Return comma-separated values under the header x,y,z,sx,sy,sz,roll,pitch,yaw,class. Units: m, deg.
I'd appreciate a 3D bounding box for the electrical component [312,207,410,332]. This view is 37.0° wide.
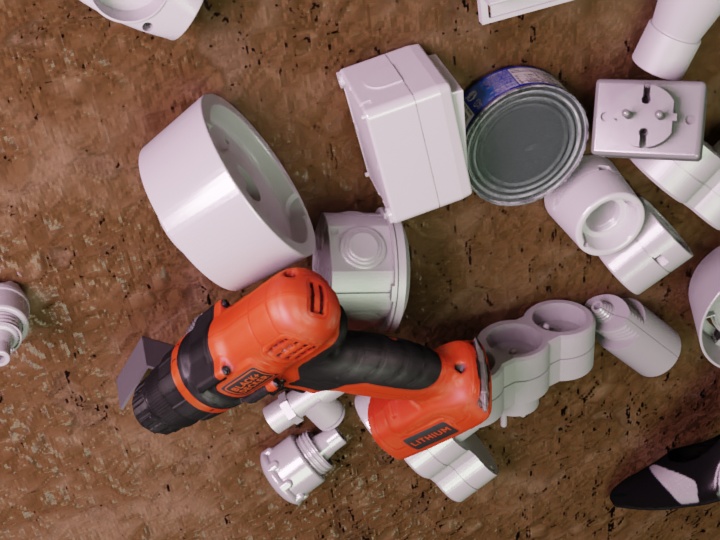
x,y,z,sx,sy,sz,roll,pitch,yaw,class
0.000,0.000,0.686,0.051,0.080,0.080,0,125,-12,electrical component

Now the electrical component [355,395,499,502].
x,y,z,sx,sy,sz,roll,pitch,yaw,class
0.065,0.115,0.808,0.074,0.052,0.138,-39,127,11,electrical component

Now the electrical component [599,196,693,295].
x,y,z,sx,sy,sz,roll,pitch,yaw,class
0.197,-0.016,0.756,0.047,0.055,0.055,-42,127,18,electrical component

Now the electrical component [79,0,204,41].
x,y,z,sx,sy,sz,roll,pitch,yaw,class
-0.111,-0.168,0.546,0.077,0.044,0.079,23,114,-31,electrical component

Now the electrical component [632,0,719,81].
x,y,z,sx,sy,sz,roll,pitch,yaw,class
0.197,-0.151,0.665,0.044,0.044,0.065,5,128,-22,electrical component

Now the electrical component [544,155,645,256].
x,y,z,sx,sy,sz,roll,pitch,yaw,class
0.160,-0.043,0.728,0.055,0.047,0.055,-9,127,-12,electrical component

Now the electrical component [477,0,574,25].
x,y,z,sx,sy,sz,roll,pitch,yaw,class
0.116,-0.192,0.592,0.121,0.063,0.078,-17,128,-7,electrical component

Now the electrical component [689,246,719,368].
x,y,z,sx,sy,sz,roll,pitch,yaw,class
0.297,0.025,0.806,0.099,0.064,0.099,0,121,1,electrical component

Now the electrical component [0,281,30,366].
x,y,z,sx,sy,sz,roll,pitch,yaw,class
-0.217,0.035,0.648,0.035,0.061,0.035,-9,127,-12,electrical component

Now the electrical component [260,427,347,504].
x,y,z,sx,sy,sz,roll,pitch,yaw,class
-0.039,0.139,0.798,0.062,0.048,0.048,-37,128,1,electrical component

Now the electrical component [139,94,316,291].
x,y,z,sx,sy,sz,roll,pitch,yaw,class
-0.081,-0.039,0.614,0.060,0.108,0.108,-32,129,13,electrical component

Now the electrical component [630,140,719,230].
x,y,z,sx,sy,sz,roll,pitch,yaw,class
0.254,-0.071,0.736,0.138,0.052,0.073,28,113,-33,electrical component

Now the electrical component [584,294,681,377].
x,y,z,sx,sy,sz,roll,pitch,yaw,class
0.201,0.045,0.808,0.081,0.043,0.043,33,110,-34,electrical component

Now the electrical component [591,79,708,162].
x,y,z,sx,sy,sz,roll,pitch,yaw,class
0.176,-0.093,0.658,0.066,0.077,0.047,5,95,19,electrical component

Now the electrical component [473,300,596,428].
x,y,z,sx,sy,sz,roll,pitch,yaw,class
0.111,0.080,0.775,0.138,0.052,0.073,-22,124,-28,electrical component

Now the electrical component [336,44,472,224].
x,y,z,sx,sy,sz,roll,pitch,yaw,class
0.032,-0.078,0.649,0.061,0.061,0.096,-20,129,-4,electrical component
